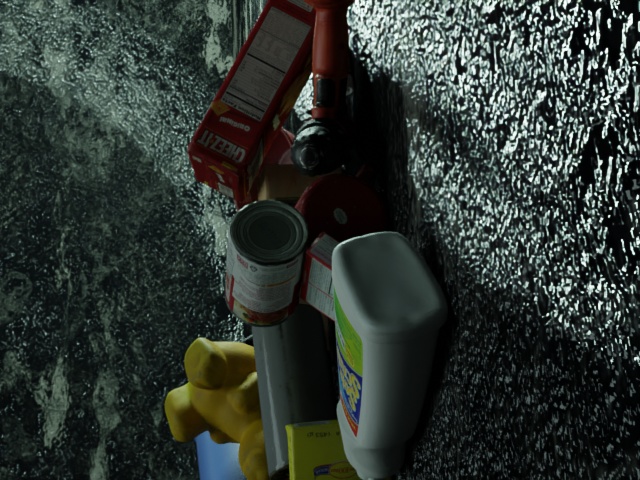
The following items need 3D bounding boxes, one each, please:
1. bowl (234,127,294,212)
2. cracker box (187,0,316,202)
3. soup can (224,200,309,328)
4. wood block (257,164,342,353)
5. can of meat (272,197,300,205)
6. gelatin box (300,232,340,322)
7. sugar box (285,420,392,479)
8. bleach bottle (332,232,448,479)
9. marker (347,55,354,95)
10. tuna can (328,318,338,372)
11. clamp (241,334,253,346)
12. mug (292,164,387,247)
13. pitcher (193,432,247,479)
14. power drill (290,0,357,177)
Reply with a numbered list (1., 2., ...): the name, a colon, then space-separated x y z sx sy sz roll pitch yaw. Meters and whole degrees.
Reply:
1. bowl: -0.055 -0.081 1.431 0.162 0.055 0.162 3 93 54
2. cracker box: -0.066 -0.160 1.200 0.213 0.072 0.164 -63 -1 -8
3. soup can: -0.047 0.021 0.923 0.102 0.068 0.068 100 166 -54
4. wood block: -0.019 0.024 1.203 0.091 0.090 0.206 131 137 -79
5. can of meat: -0.007 0.001 1.067 0.084 0.102 0.057 -107 18 -56
6. gelatin box: 0.028 0.044 0.897 0.030 0.089 0.073 -47 -19 -30
7. sugar box: 0.020 0.253 0.967 0.048 0.093 0.176 145 122 -82
8. bleach bottle: 0.048 0.115 0.838 0.251 0.068 0.103 90 162 -44
9. marker: 0.020 -0.206 1.109 0.020 0.020 0.121 104 162 -65
10. tuna can: 0.030 0.088 1.062 0.086 0.033 0.086 177 90 -83
11. clamp: -0.090 0.143 1.369 0.036 0.165 0.210 61 -169 -4
12. mug: 0.019 -0.020 0.968 0.117 0.093 0.082 -57 1 -20
13. pitcher: -0.069 0.279 1.247 0.145 0.149 0.243 52 -170 -25
14. power drill: 0.004 -0.156 0.988 0.184 0.057 0.188 -63 -24 -76
